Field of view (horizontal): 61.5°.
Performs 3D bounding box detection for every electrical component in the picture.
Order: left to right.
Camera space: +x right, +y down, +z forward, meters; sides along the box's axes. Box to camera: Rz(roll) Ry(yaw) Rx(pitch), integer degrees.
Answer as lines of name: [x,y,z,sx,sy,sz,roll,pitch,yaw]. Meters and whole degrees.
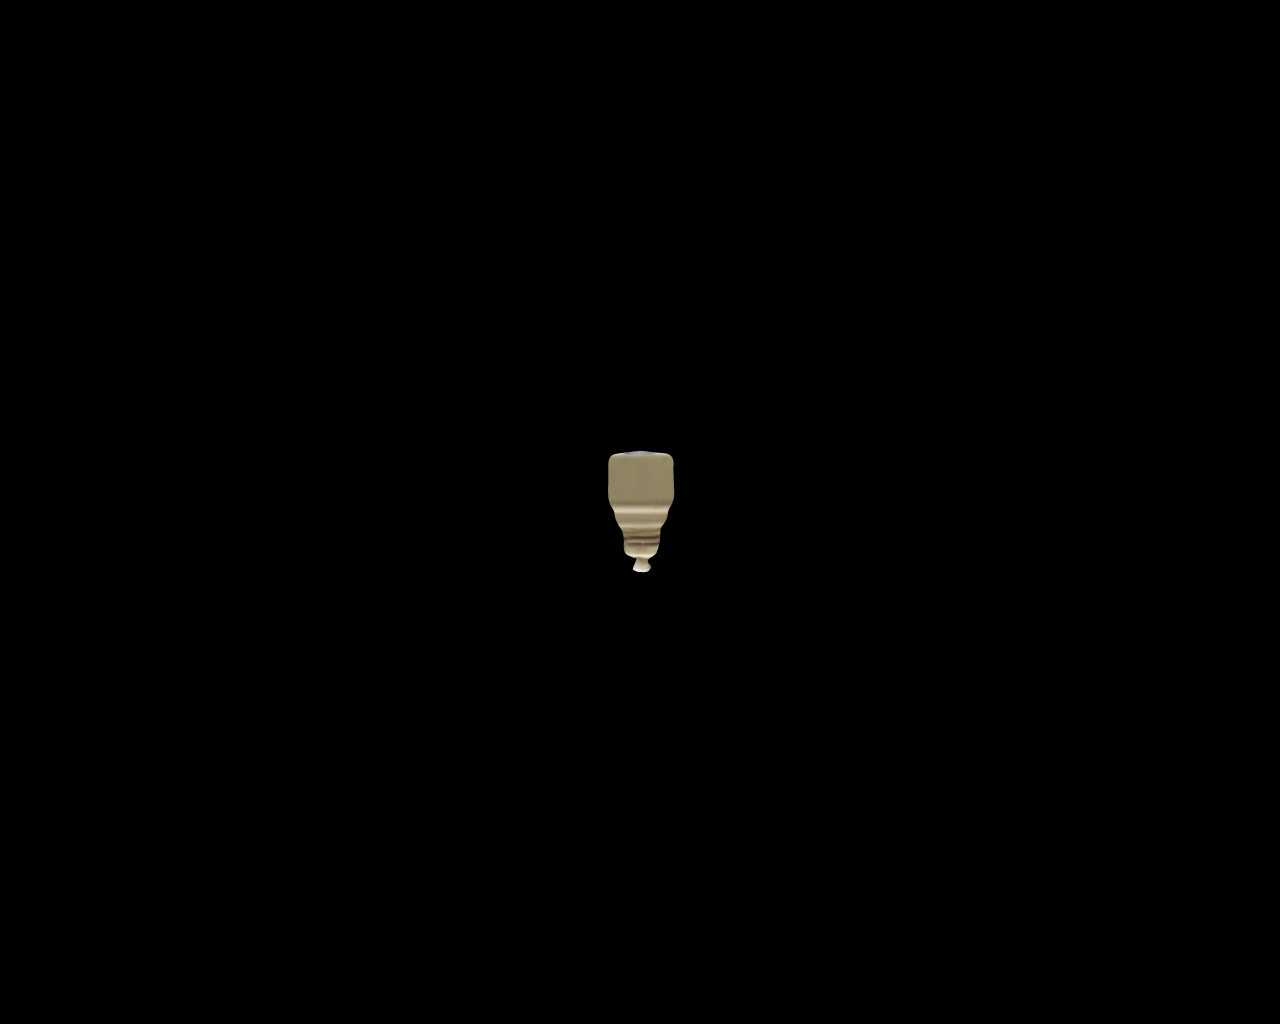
electrical component: [0.001,-0.003,0.650,0.040,0.078,0.040,0,0,0]
